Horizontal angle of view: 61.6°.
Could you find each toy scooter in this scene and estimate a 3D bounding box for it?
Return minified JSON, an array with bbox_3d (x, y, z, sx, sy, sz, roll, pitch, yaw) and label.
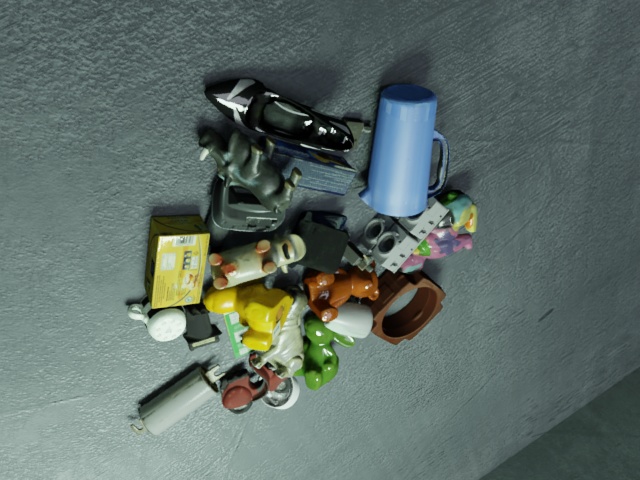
[{"bbox_3d":[-0.170,0.339,1.307,0.184,0.075,0.135,-24,118,3],"label":"toy scooter"}]

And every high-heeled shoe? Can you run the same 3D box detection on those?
[{"bbox_3d":[-0.062,-0.198,0.902,0.248,0.145,0.086,2,122,-35],"label":"high-heeled shoe"}]

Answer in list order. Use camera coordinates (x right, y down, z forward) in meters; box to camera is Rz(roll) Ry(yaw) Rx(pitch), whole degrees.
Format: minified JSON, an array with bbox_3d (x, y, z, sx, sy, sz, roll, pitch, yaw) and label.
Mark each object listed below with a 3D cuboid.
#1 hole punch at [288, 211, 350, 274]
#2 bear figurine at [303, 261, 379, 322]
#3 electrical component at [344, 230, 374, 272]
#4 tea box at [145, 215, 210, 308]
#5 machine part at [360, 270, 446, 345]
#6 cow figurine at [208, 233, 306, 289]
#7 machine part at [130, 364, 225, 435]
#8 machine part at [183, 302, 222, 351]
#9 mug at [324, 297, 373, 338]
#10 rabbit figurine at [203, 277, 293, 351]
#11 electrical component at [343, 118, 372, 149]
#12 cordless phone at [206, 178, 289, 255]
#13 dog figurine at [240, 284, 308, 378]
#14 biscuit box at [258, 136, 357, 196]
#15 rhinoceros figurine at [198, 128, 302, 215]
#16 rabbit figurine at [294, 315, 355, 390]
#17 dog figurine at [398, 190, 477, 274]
[{"bbox_3d":[-0.002,-0.003,1.150,0.116,0.092,0.142,18,120,-5],"label":"hole punch"},{"bbox_3d":[0.065,0.109,1.241,0.196,0.132,0.120,-6,96,-20],"label":"bear figurine"},{"bbox_3d":[0.080,0.027,1.211,0.045,0.102,0.078,-48,159,15],"label":"electrical component"},{"bbox_3d":[-0.272,0.041,1.015,0.098,0.068,0.169,-2,126,-30],"label":"tea box"},{"bbox_3d":[0.213,0.166,1.409,0.201,0.087,0.201,-48,133,9],"label":"machine part"},{"bbox_3d":[-0.120,0.039,1.063,0.195,0.127,0.085,-18,89,-10],"label":"cow figurine"},{"bbox_3d":[-0.324,0.369,1.237,0.243,0.079,0.079,-36,135,-4],"label":"machine part"},{"bbox_3d":[-0.258,0.187,1.160,0.084,0.039,0.138,-13,136,-12],"label":"machine part"},{"bbox_3d":[0.062,0.180,1.308,0.107,0.110,0.080,12,139,-27],"label":"mug"},{"bbox_3d":[-0.152,0.122,1.110,0.162,0.173,0.121,-62,157,-45],"label":"rabbit figurine"},{"bbox_3d":[0.057,-0.207,1.058,0.094,0.021,0.063,-4,126,-31],"label":"electrical component"},{"bbox_3d":[-0.152,-0.033,1.040,0.146,0.089,0.184,2,134,-35],"label":"cordless phone"},{"bbox_3d":[-0.063,0.205,1.226,0.190,0.121,0.172,-52,139,6],"label":"dog figurine"},{"bbox_3d":[-0.030,-0.139,1.030,0.202,0.059,0.062,9,121,-37],"label":"biscuit box"},{"bbox_3d":[-0.121,-0.125,0.926,0.190,0.073,0.112,40,123,-11],"label":"rhinoceros figurine"},{"bbox_3d":[0.009,0.264,1.341,0.159,0.121,0.170,-11,115,-29],"label":"rabbit figurine"},{"bbox_3d":[0.255,-0.011,1.282,0.219,0.109,0.191,-20,133,-15],"label":"dog figurine"}]
